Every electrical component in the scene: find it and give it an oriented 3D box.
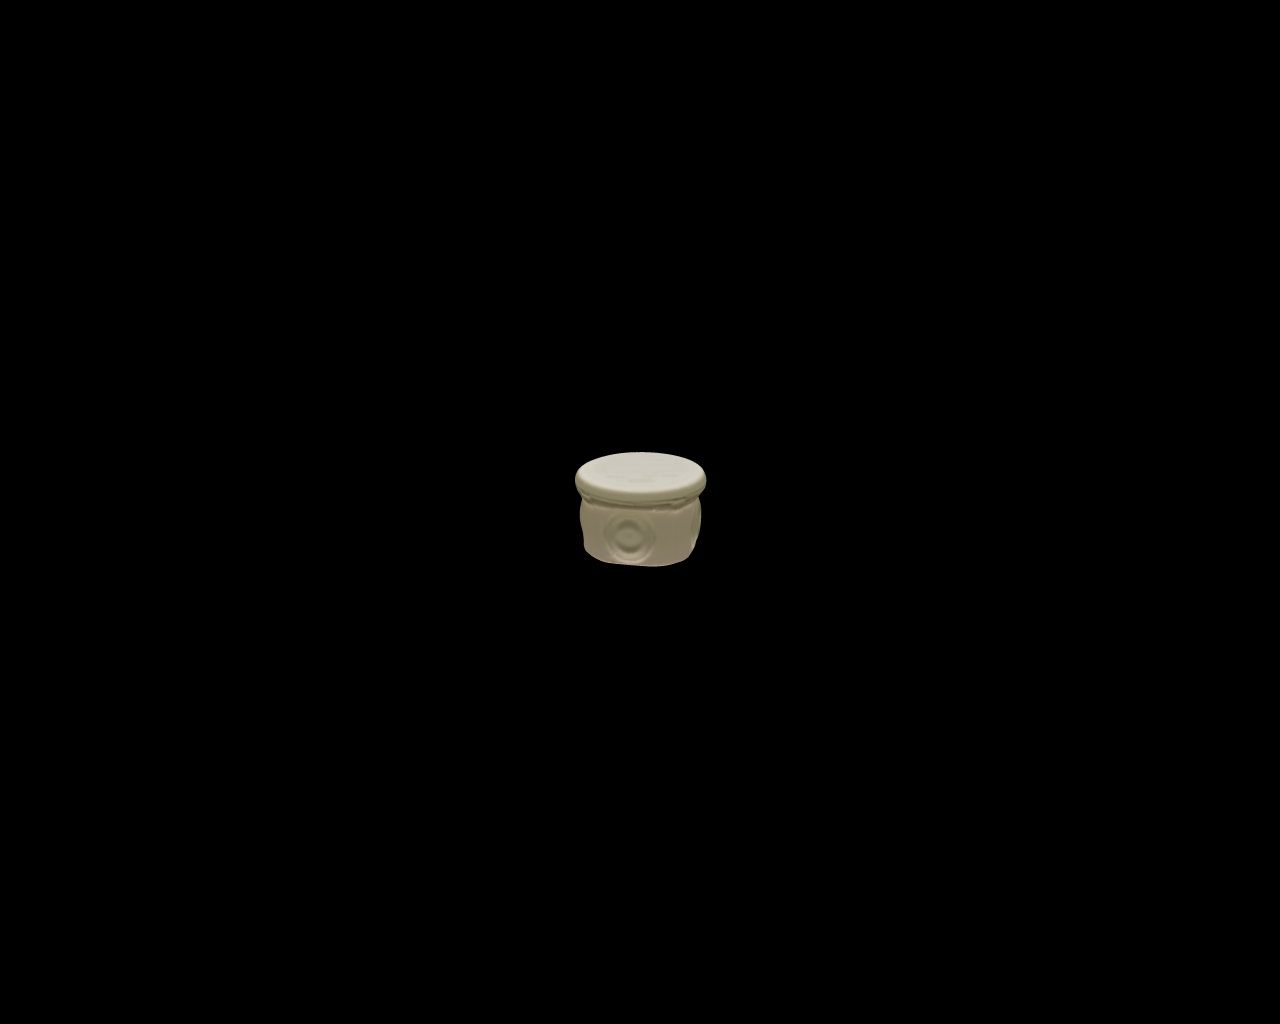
[{"bbox_3d":[0.001,-0.003,0.650,0.080,0.050,0.080,0,20,0],"label":"electrical component"}]
